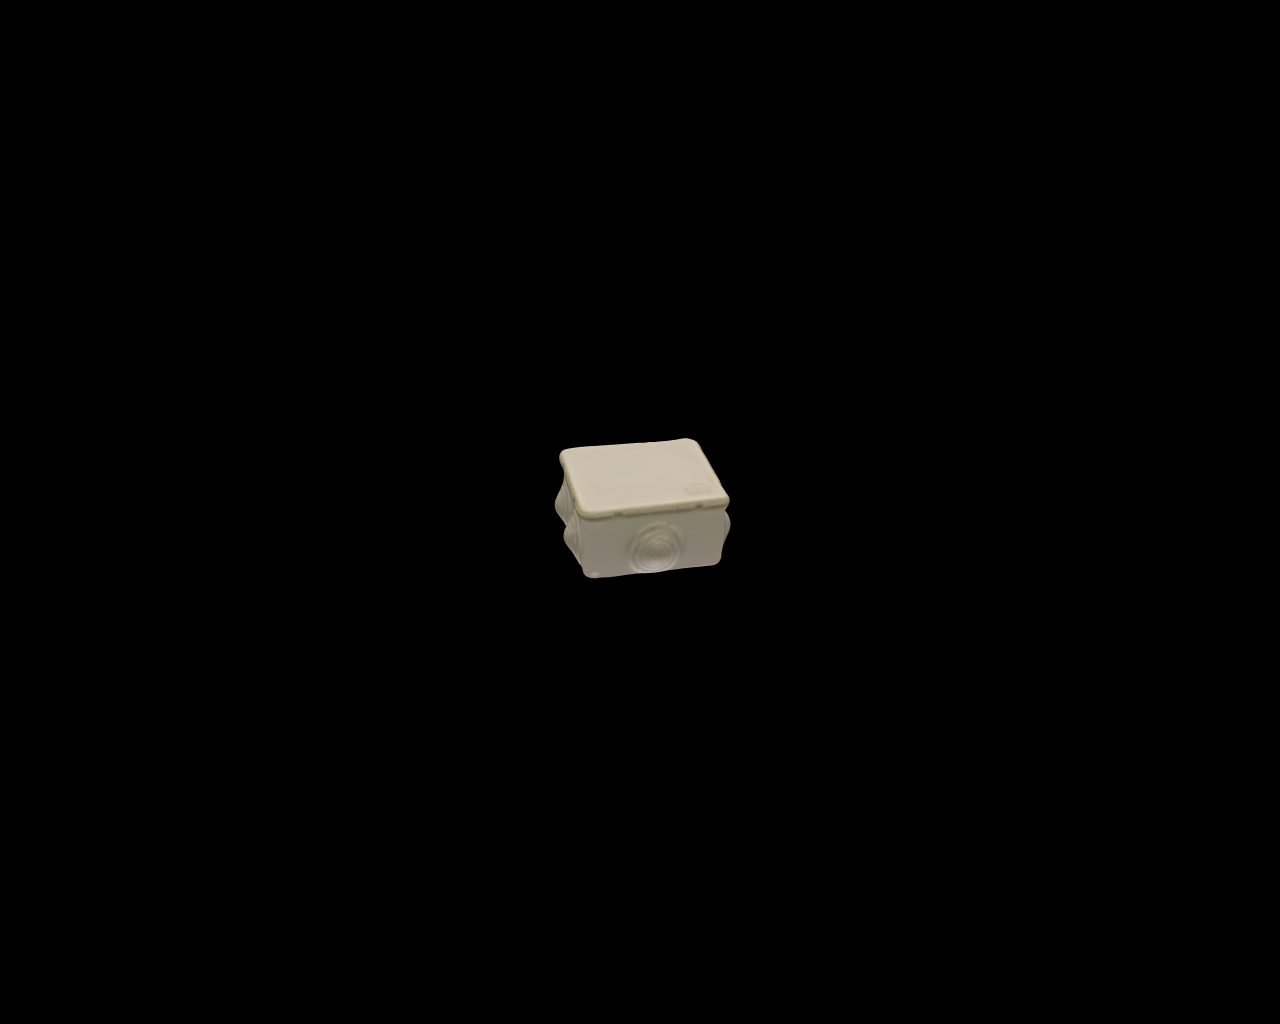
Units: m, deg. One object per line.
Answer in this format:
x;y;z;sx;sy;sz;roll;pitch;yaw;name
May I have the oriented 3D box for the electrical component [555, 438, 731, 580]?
0.001;-0.003;0.650;0.100;0.048;0.100;-5;29;-10;electrical component
